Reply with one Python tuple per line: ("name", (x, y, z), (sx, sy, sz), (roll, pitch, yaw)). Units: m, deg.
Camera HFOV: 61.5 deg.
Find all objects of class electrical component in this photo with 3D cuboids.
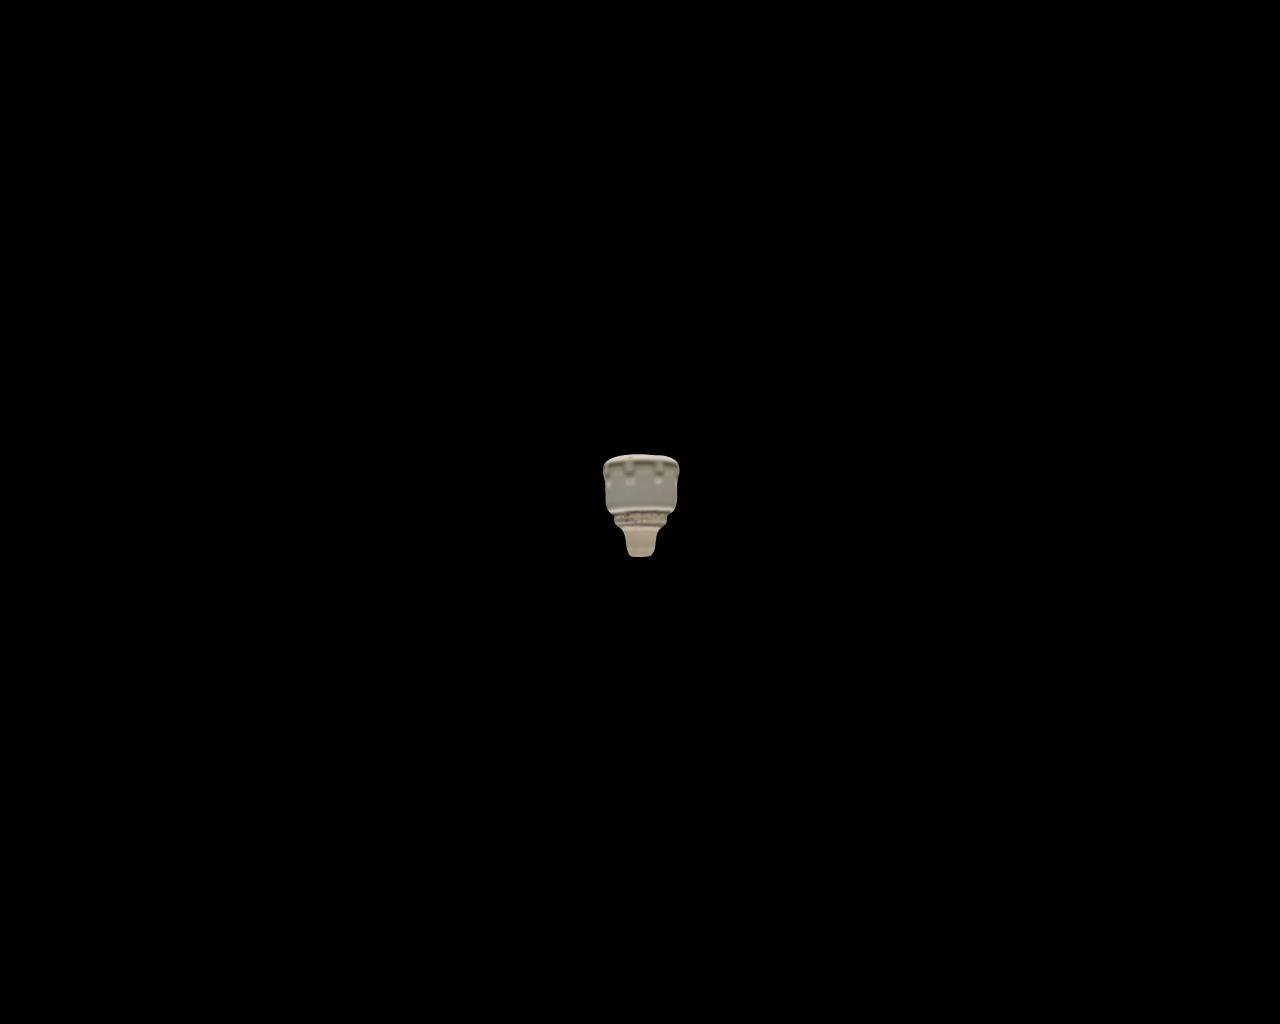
("electrical component", (0.001, -0.003, 0.650), (0.048, 0.062, 0.048), (0, -6, 0))
